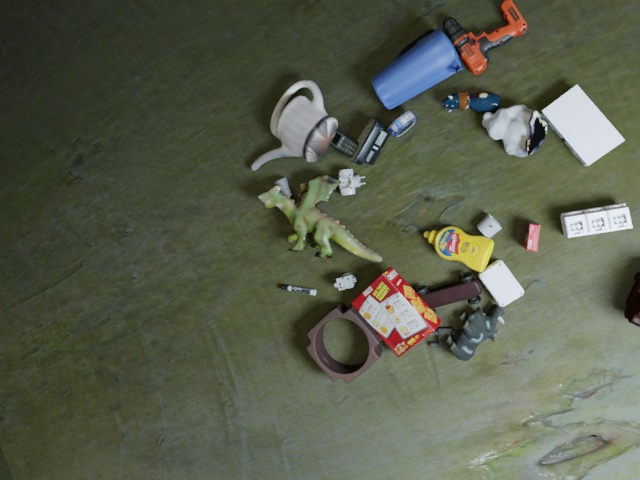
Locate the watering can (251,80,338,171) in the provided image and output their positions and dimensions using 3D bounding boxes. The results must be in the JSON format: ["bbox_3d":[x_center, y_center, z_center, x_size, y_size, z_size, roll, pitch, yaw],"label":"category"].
[{"bbox_3d":[-0.078,-0.317,1.590,0.227,0.343,0.104,41,23,27],"label":"watering can"}]

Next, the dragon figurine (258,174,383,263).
[{"bbox_3d":[0.005,-0.078,1.558,0.411,0.241,0.123,9,8,15],"label":"dragon figurine"}]

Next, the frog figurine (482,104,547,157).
[{"bbox_3d":[0.526,-0.300,1.405,0.124,0.135,0.161,-23,29,-30],"label":"frog figurine"}]
